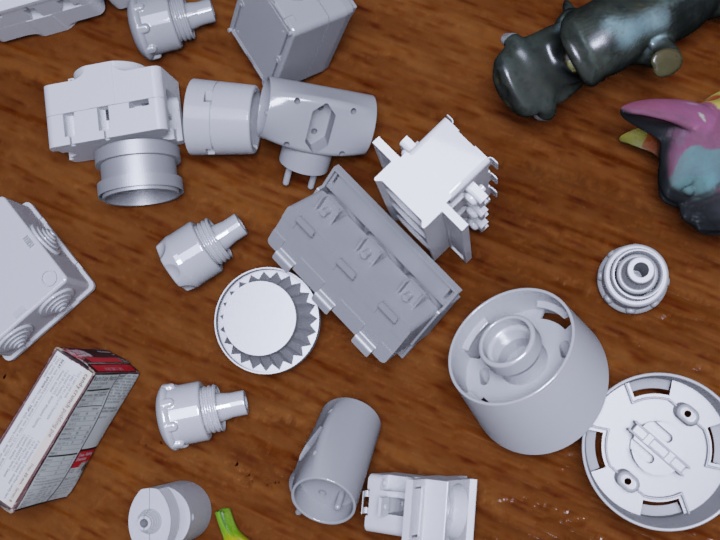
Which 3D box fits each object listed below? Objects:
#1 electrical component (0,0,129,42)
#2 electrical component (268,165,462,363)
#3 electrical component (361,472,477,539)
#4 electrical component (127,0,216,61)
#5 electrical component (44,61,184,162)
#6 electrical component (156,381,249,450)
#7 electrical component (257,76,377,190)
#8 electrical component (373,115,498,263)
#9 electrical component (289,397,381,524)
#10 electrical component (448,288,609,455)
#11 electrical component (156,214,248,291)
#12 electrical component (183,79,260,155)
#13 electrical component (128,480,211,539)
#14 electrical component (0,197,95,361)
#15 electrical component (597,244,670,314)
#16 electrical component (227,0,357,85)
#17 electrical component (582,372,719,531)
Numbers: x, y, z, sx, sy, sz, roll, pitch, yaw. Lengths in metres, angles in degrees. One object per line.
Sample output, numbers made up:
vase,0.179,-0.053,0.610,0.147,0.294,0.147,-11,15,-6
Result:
electrical component,-0.205,-0.250,0.809,0.186,0.060,0.105,-14,81,7
electrical component,0.000,0.000,0.740,0.121,0.063,0.078,46,132,11
electrical component,0.039,0.158,0.719,0.064,0.081,0.042,2,83,32
electrical component,-0.139,-0.186,0.801,0.062,0.048,0.048,-15,81,0
electrical component,-0.181,-0.118,0.795,0.089,0.050,0.055,-9,82,8
electrical component,-0.111,0.099,0.762,0.062,0.048,0.048,-11,82,1
electrical component,-0.036,-0.094,0.768,0.077,0.043,0.079,8,120,-16
electrical component,0.053,-0.053,0.715,0.063,0.121,0.078,-44,79,-1
electrical component,-0.023,0.139,0.733,0.043,0.077,0.079,30,128,-7
electrical component,0.110,0.064,0.715,0.099,0.064,0.099,-21,45,22
electrical component,-0.111,-0.017,0.776,0.062,0.043,0.043,-33,80,2
electrical component,-0.099,-0.110,0.780,0.047,0.055,0.055,3,84,5
electrical component,-0.134,0.169,0.737,0.043,0.081,0.043,-1,83,9
electrical component,-0.261,0.006,0.793,0.100,0.048,0.099,-41,79,2
electrical component,0.185,0.004,0.718,0.048,0.062,0.048,-1,83,9
electrical component,-0.049,-0.176,0.768,0.061,0.096,0.061,-28,79,-24
electrical component,0.195,0.117,0.702,0.099,0.064,0.099,-1,83,9
